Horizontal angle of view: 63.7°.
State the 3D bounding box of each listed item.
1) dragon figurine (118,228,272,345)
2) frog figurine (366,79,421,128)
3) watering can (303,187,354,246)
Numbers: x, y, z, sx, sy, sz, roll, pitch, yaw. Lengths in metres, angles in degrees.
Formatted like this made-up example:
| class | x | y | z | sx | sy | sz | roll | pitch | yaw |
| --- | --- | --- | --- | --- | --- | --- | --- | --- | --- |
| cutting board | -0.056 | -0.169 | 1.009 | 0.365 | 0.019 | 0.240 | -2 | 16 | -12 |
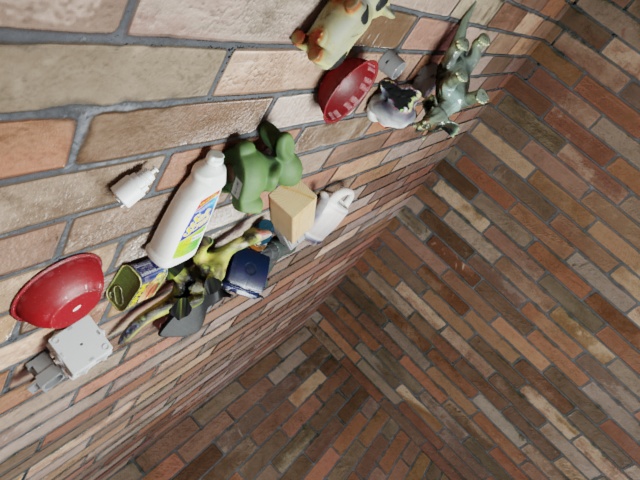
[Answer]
| class | x | y | z | sx | sy | sz | roll | pitch | yaw |
| --- | --- | --- | --- | --- | --- | --- | --- | --- | --- |
| dragon figurine | -0.291 | 0.096 | 1.248 | 0.409 | 0.122 | 0.243 | -37 | 177 | 6 |
| frog figurine | 0.187 | -0.339 | 1.373 | 0.138 | 0.124 | 0.157 | -6 | 164 | -15 |
| watering can | 0.005 | -0.081 | 1.616 | 0.222 | 0.105 | 0.348 | -48 | 168 | 15 |
